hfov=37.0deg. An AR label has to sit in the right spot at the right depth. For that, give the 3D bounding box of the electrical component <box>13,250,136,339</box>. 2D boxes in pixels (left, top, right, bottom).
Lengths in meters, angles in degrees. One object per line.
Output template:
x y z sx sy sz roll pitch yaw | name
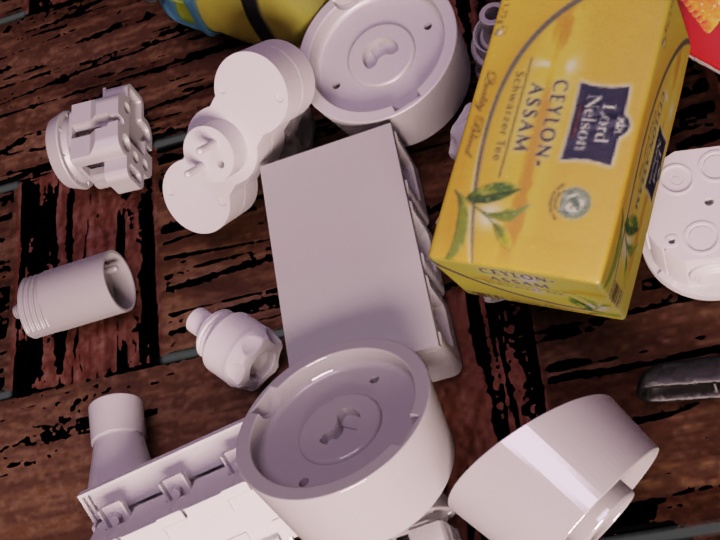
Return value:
-0.199 0.018 0.733 0.081 0.043 0.043 -16 63 13 | electrical component

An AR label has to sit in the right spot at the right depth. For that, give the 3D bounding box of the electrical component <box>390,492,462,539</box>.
0.030 0.155 0.580 0.078 0.058 0.057 -22 64 10 | electrical component

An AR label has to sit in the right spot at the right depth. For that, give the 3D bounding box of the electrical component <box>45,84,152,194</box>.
-0.186 -0.090 0.769 0.057 0.058 0.078 -11 64 12 | electrical component

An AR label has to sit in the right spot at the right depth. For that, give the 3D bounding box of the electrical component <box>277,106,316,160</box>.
-0.065 -0.095 0.734 0.062 0.043 0.043 4 69 23 | electrical component

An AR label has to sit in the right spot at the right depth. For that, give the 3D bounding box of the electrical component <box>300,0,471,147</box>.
0.021 -0.131 0.706 0.108 0.060 0.108 -8 67 20 | electrical component

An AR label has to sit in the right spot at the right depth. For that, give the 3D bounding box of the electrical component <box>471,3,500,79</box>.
0.091 -0.145 0.687 0.048 0.062 0.048 -8 64 17 | electrical component

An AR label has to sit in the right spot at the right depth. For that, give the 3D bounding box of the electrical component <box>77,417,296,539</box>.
-0.094 0.144 0.618 0.121 0.063 0.078 -25 104 8 | electrical component

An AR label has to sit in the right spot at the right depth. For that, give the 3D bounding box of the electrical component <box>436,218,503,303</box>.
0.075 -0.012 0.645 0.048 0.048 0.062 -19 69 12 | electrical component

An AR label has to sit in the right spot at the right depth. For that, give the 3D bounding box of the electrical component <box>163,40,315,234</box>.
-0.087 -0.078 0.680 0.052 0.074 0.138 38 124 6 | electrical component

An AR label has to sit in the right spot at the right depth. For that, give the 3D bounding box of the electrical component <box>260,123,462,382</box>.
0.000 0.000 0.656 0.089 0.061 0.150 -17 62 13 | electrical component

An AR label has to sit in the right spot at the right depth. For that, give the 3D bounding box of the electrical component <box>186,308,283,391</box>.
-0.083 0.045 0.678 0.062 0.043 0.043 31 81 30 | electrical component

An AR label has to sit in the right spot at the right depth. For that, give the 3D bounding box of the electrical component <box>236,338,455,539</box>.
-0.003 0.095 0.560 0.108 0.060 0.108 -19 34 14 | electrical component

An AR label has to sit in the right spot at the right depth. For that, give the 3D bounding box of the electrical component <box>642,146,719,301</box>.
0.196 -0.027 0.602 0.080 0.051 0.080 -8 65 17 | electrical component

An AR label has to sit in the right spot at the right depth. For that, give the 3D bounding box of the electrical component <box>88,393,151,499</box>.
-0.151 0.111 0.676 0.044 0.044 0.065 -21 57 11 | electrical component

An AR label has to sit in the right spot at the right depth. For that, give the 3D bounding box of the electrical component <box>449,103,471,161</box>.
0.090 -0.077 0.668 0.062 0.043 0.043 26 78 27 | electrical component

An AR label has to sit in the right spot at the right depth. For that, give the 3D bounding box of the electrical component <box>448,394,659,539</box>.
0.102 0.108 0.551 0.099 0.099 0.064 -46 67 -4 | electrical component
